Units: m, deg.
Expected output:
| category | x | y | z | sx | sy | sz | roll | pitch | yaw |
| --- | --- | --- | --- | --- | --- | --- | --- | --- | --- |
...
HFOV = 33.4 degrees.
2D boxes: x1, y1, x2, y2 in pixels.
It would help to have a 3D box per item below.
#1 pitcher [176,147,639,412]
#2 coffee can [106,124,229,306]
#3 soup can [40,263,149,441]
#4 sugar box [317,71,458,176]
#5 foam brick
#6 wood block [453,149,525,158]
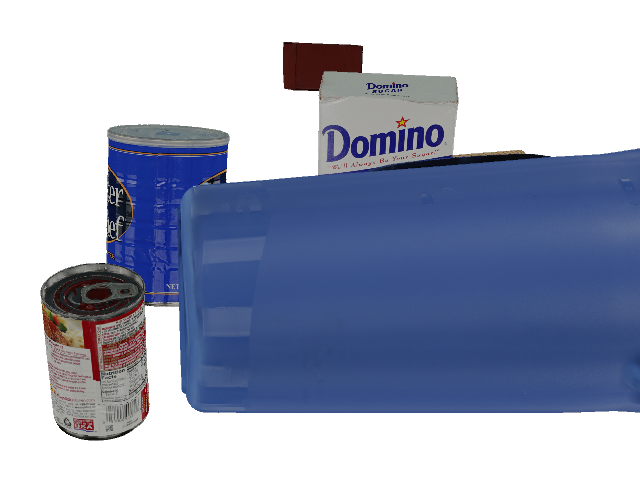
| category | x | y | z | sx | sy | sz | roll | pitch | yaw |
| --- | --- | --- | --- | --- | --- | --- | --- | --- | --- |
| pitcher | 0.052 | 0.017 | 0.528 | 0.242 | 0.145 | 0.149 | -2 | -6 | -7 |
| coffee can | -0.132 | -0.024 | 0.916 | 0.103 | 0.140 | 0.103 | 3 | 12 | -1 |
| soup can | -0.151 | 0.076 | 0.725 | 0.068 | 0.102 | 0.068 | 2 | 29 | -1 |
| sugar box | 0.043 | -0.029 | 0.749 | 0.093 | 0.176 | 0.048 | 3 | 35 | 4 |
| foam brick | 0.002 | -0.189 | 1.164 | 0.078 | 0.051 | 0.053 | -1 | 11 | -16 |
| wood block | 0.162 | 0.024 | 1.061 | 0.090 | 0.206 | 0.090 | -5 | 31 | -10 |
